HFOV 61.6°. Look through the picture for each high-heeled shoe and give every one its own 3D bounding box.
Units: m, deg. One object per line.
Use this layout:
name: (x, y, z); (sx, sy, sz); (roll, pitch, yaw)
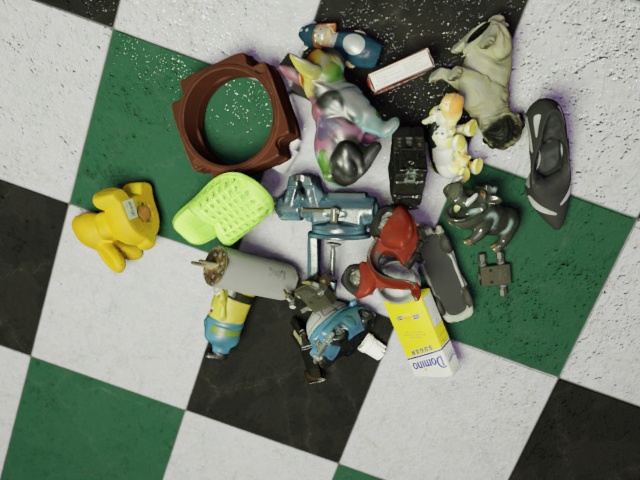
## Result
high-heeled shoe: (0.416, -0.128, 0.950); (0.086, 0.145, 0.248); (-19, 99, 7)

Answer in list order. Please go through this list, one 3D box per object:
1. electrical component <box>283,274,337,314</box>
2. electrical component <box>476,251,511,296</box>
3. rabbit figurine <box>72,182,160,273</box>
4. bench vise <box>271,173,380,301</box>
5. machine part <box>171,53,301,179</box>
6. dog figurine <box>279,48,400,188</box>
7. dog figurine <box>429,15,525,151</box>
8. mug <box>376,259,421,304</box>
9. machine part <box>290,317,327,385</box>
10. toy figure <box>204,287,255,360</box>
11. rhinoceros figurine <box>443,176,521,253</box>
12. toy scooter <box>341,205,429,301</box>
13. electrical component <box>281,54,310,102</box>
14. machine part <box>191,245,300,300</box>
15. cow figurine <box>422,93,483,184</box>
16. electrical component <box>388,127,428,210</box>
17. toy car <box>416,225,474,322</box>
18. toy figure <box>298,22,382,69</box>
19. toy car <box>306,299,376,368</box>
electrical component: (-0.018, 0.102, 0.993); (0.102, 0.045, 0.078); (-22, 109, 37)
electrical component: (0.342, 0.068, 1.058); (0.063, 0.021, 0.094); (-9, 102, 5)
rabbit figurine: (-0.401, -0.024, 1.050); (0.173, 0.122, 0.162); (-11, 111, 20)
bench vise: (0.000, -0.004, 1.016); (0.224, 0.129, 0.240); (1, 98, 6)
machine part: (-0.152, -0.215, 0.971); (0.201, 0.087, 0.201); (-19, 88, 15)
dog figurine: (0.011, -0.220, 0.924); (0.219, 0.108, 0.191); (37, 82, -15)
dog figurine: (0.318, -0.276, 0.960); (0.190, 0.121, 0.172); (38, 105, -19)
mug: (0.133, 0.073, 1.026); (0.110, 0.107, 0.080); (6, 94, 6)
machine part: (-0.027, 0.227, 1.091); (0.039, 0.084, 0.138); (-23, 110, -18)
toy figure: (-0.182, 0.148, 1.074); (0.089, 0.082, 0.180); (8, 96, -34)
rhinoceros figurine: (0.291, -0.048, 0.970); (0.190, 0.073, 0.112); (20, 124, -33)
toy scooter: (0.132, 0.033, 0.933); (0.135, 0.075, 0.184); (26, 80, 19)
electrical component: (-0.020, -0.299, 0.989); (0.119, 0.048, 0.075); (38, 101, -7)
machine part: (-0.127, 0.064, 1.003); (0.243, 0.079, 0.079); (18, 106, -41)
cow figurine: (0.228, -0.186, 0.962); (0.068, 0.098, 0.167); (-38, 126, -25)
electrical component: (0.156, -0.137, 0.969); (0.058, 0.134, 0.114); (1, 145, 0)
toy car: (0.238, 0.066, 1.048); (0.073, 0.056, 0.201); (-22, 99, 14)
toy figure: (0.034, -0.356, 0.971); (0.154, 0.057, 0.064); (19, 64, 1)
toy car: (0.027, 0.172, 1.045); (0.103, 0.161, 0.109); (41, 122, 24)
